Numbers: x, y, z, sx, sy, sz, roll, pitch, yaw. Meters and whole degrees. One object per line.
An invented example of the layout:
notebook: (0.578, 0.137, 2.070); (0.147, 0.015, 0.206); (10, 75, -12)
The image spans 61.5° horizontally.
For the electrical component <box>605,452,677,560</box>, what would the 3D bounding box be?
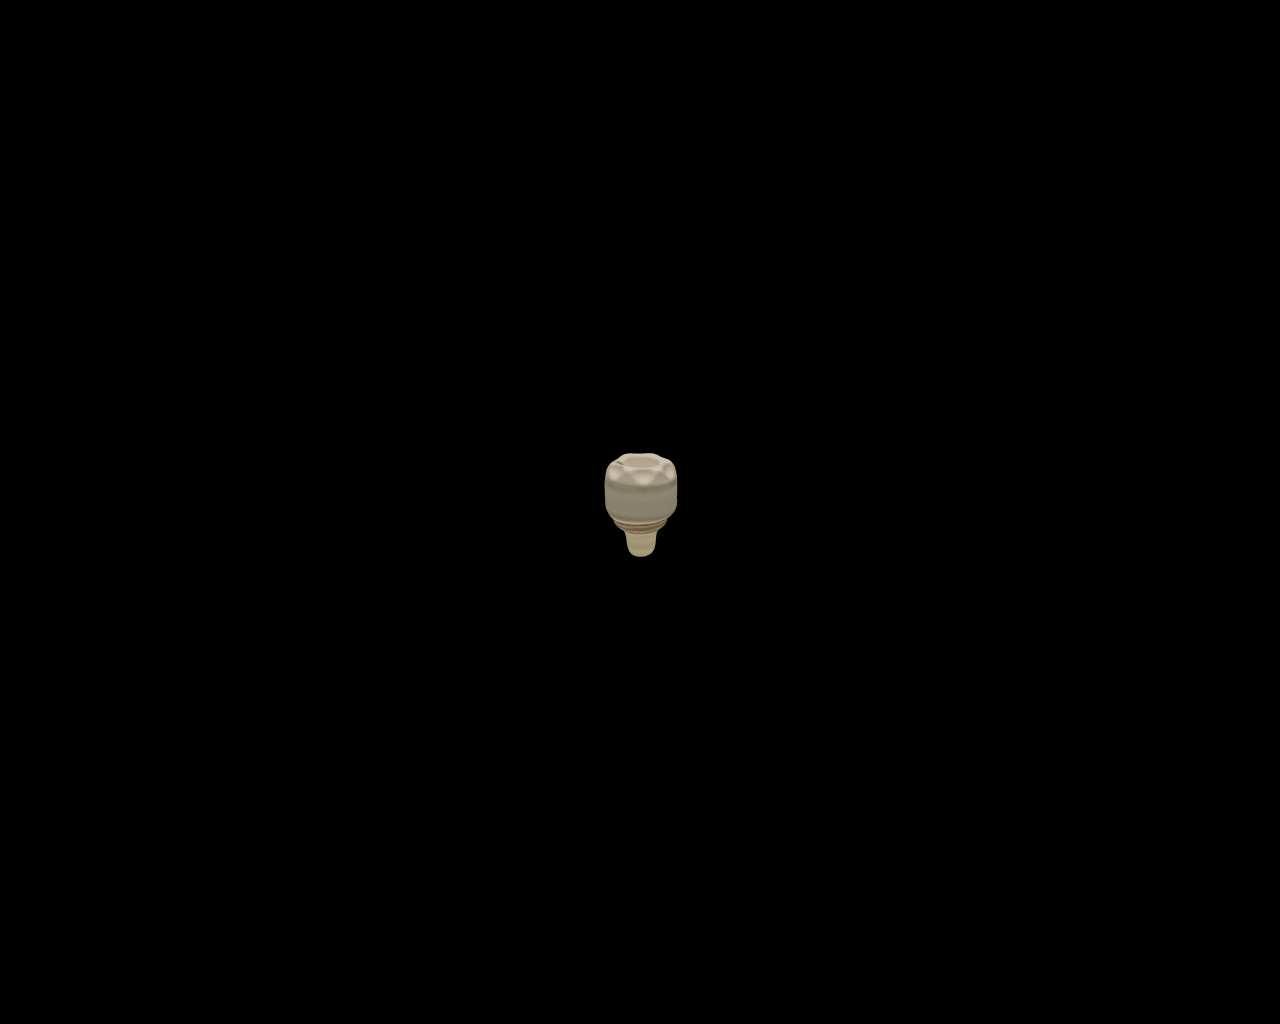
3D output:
electrical component: (0.001, -0.003, 0.650); (0.043, 0.062, 0.043); (0, 21, 0)
